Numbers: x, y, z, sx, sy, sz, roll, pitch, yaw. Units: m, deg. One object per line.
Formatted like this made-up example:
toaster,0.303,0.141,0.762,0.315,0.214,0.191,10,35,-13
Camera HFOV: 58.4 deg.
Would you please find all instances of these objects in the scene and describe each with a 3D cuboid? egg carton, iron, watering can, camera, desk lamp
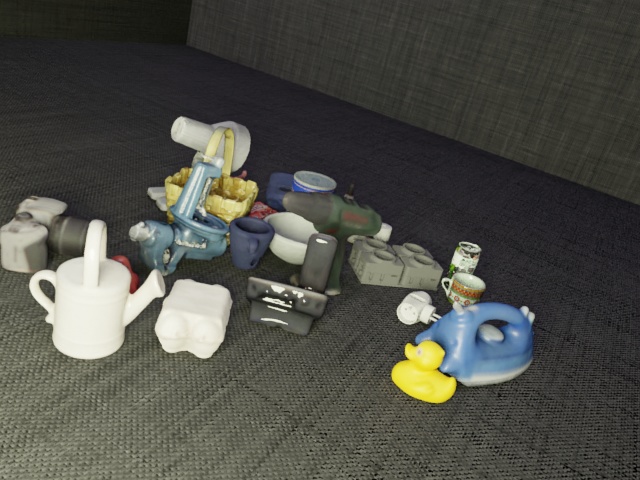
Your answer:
egg carton,-0.199,0.121,0.915,0.107,0.069,0.150,12,24,-8
iron,0.308,0.167,1.025,0.259,0.141,0.118,2,27,-28
watering can,-0.315,0.063,0.820,0.173,0.194,0.100,-2,29,-34
camera,-0.467,-0.013,1.009,0.137,0.101,0.143,11,24,-9
desk lamp,-0.281,-0.183,1.350,0.204,0.213,0.117,-6,31,-39

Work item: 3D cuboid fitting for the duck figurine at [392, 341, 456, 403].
duck figurine,0.176,0.207,0.930,0.104,0.086,0.078,23,25,18

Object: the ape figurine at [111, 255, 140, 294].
ape figurine,-0.327,0.066,0.931,0.078,0.092,0.076,-5,31,-38

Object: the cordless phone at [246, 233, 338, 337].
cordless phone,-0.048,0.060,0.995,0.147,0.185,0.094,13,24,-5

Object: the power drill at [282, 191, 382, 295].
power drill,0.010,0.004,1.122,0.230,0.208,0.075,-3,29,-34

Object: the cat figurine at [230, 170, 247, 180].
cat figurine,-0.247,-0.165,1.449,0.128,0.118,0.067,15,24,-1

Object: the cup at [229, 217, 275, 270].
cup,-0.141,0.018,1.142,0.092,0.095,0.117,8,25,-15

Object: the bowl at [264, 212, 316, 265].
bowl,-0.049,0.006,1.247,0.167,0.075,0.167,13,24,-6

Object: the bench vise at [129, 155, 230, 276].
bench vise,-0.242,-0.045,1.065,0.121,0.220,0.208,23,25,17

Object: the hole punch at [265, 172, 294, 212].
hole punch,-0.084,-0.113,1.466,0.109,0.091,0.101,13,24,-6

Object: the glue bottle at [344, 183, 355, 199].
glue bottle,0.052,-0.049,1.305,0.037,0.173,0.078,22,25,15
